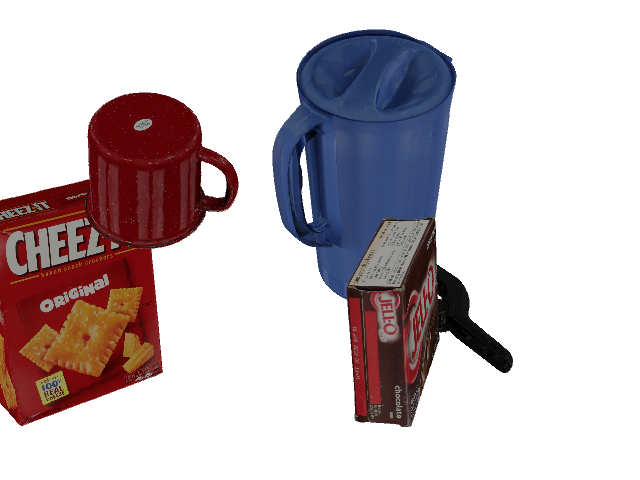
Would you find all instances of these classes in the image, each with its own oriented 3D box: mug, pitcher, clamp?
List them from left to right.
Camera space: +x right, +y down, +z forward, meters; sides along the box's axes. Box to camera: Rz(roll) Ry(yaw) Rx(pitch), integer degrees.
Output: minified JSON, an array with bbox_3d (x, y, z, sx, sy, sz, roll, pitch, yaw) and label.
[{"bbox_3d":[-0.118,-0.052,0.789,0.117,0.093,0.081,14,-43,5],"label":"mug"},{"bbox_3d":[0.040,-0.053,0.963,0.149,0.243,0.145,2,44,4],"label":"pitcher"},{"bbox_3d":[0.139,0.086,1.157,0.120,0.171,0.039,4,-44,-7],"label":"clamp"}]

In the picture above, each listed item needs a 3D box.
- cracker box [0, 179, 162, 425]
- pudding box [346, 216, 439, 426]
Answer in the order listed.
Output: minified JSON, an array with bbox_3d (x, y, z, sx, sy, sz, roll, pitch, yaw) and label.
[{"bbox_3d":[-0.249,0.057,1.068,0.163,0.214,0.072,-17,28,-32],"label":"cracker box"},{"bbox_3d":[0.046,0.046,0.650,0.039,0.090,0.113,2,23,13],"label":"pudding box"}]
